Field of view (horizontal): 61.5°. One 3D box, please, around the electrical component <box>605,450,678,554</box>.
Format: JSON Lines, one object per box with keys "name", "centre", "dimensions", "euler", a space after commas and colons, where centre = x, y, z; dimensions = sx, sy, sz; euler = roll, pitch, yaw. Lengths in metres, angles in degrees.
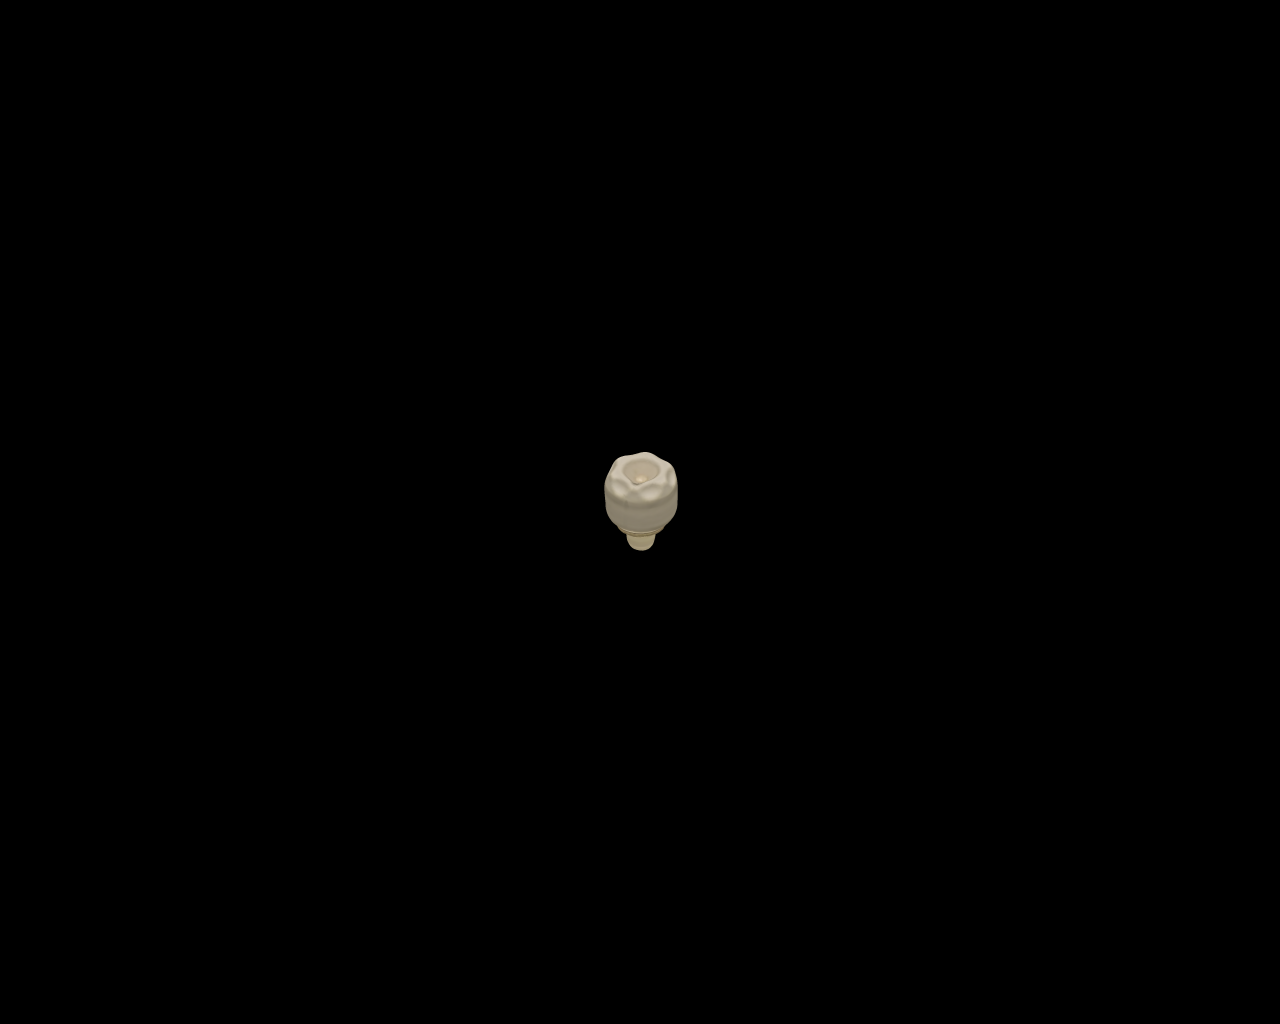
{"name": "electrical component", "centre": [0.001, -0.003, 0.650], "dimensions": [0.043, 0.062, 0.043], "euler": [0, 40, 0]}
